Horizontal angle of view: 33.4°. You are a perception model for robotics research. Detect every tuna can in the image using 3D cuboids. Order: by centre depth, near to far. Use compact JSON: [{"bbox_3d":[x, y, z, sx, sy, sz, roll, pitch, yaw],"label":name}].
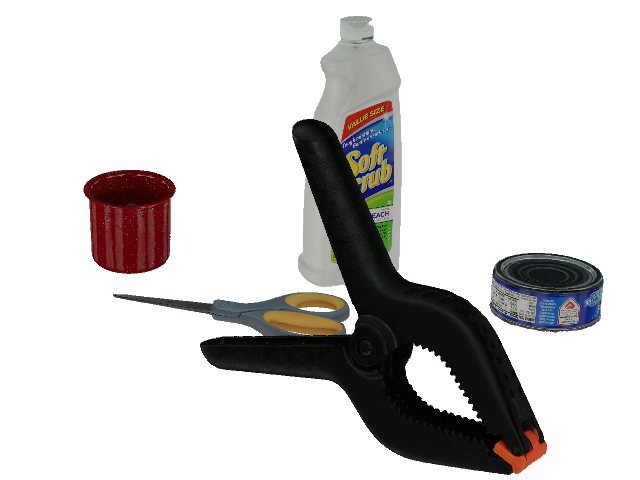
[{"bbox_3d":[0.176,0.039,0.831,0.086,0.034,0.086,0,19,0],"label":"tuna can"}]

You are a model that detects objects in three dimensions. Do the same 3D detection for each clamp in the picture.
[{"bbox_3d":[0.032,0.042,0.567,0.210,0.165,0.036,31,26,28],"label":"clamp"}]

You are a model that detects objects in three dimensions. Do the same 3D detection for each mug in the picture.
[{"bbox_3d":[-0.199,-0.024,1.118,0.093,0.081,0.117,-1,28,-9],"label":"mug"}]

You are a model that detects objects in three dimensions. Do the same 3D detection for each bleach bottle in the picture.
[{"bbox_3d":[0.027,-0.086,1.021,0.102,0.251,0.068,-9,24,-19],"label":"bleach bottle"}]

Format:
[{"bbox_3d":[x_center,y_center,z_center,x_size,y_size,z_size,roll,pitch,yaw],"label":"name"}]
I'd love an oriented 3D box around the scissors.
[{"bbox_3d":[-0.063,0.054,0.890,0.202,0.016,0.096,13,22,25],"label":"scissors"}]
